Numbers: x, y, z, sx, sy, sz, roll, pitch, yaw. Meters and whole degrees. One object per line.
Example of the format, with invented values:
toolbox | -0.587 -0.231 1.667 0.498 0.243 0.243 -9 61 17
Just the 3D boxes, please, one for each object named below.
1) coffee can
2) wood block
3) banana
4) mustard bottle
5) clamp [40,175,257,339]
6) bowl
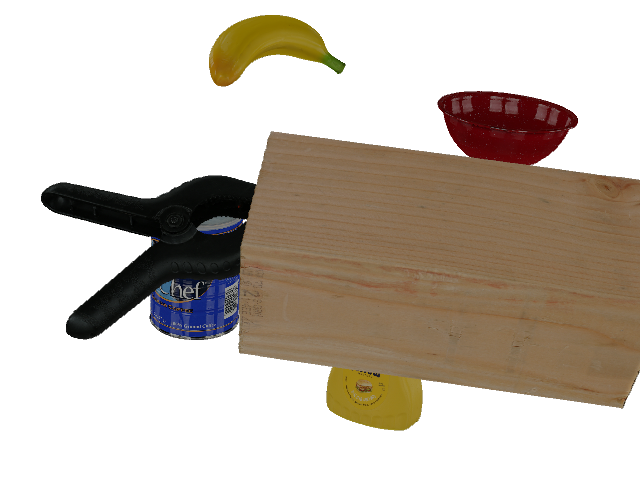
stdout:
coffee can | -0.139 0.025 1.193 0.103 0.140 0.103 4 24 -2
wood block | 0.066 0.015 0.569 0.206 0.090 0.090 8 -44 3
banana | -0.048 -0.178 0.981 0.070 0.037 0.197 41 32 20
mustard bottle | 0.059 0.087 1.059 0.096 0.192 0.058 12 17 29
clamp | -0.106 -0.010 0.725 0.171 0.120 0.039 -19 -25 -17
bowl | 0.213 -0.126 1.238 0.162 0.055 0.162 4 23 -2
